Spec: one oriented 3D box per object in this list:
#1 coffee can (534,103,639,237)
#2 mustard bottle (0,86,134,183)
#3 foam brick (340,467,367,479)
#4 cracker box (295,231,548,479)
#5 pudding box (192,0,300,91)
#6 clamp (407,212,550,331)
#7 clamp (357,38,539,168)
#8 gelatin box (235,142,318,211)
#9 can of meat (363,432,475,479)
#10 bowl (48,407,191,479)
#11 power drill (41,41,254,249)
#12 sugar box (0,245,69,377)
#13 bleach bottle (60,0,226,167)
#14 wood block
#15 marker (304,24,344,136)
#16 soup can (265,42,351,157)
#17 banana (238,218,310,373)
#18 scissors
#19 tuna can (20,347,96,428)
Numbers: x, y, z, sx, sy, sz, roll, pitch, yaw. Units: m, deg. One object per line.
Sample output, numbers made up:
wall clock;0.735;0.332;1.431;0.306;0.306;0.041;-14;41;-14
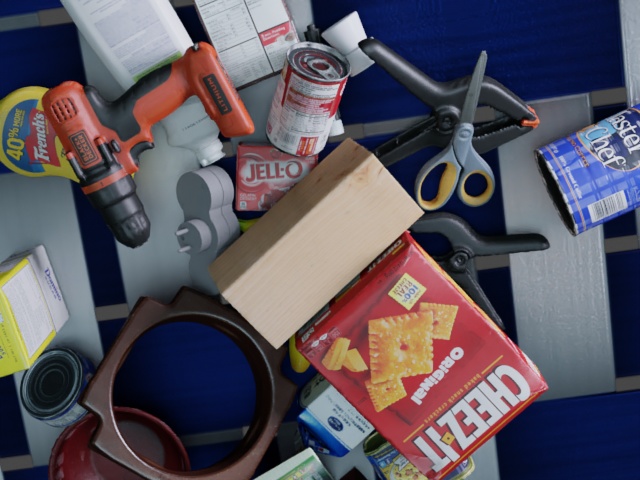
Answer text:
coffee can;0.312;-0.078;1.129;0.140;0.103;0.103;-25;101;6
mustard bottle;-0.291;-0.113;1.145;0.191;0.058;0.096;13;108;-2
foam brick;0.048;0.316;1.241;0.051;0.053;0.078;-41;100;8
cracker box;0.104;0.124;1.108;0.164;0.072;0.213;-43;100;9
pudding box;-0.075;-0.224;1.130;0.090;0.039;0.113;-22;100;4
clamp;0.165;0.012;1.181;0.171;0.039;0.120;33;98;-6
clamp;0.127;-0.141;1.131;0.210;0.036;0.164;-4;126;-2
gelatin box;-0.048;-0.069;1.168;0.089;0.030;0.073;2;102;-1
can of meat;0.111;0.248;1.224;0.102;0.057;0.084;-33;99;7
bowl;-0.226;0.259;1.227;0.162;0.055;0.162;0;102;0
power drill;-0.166;-0.103;1.088;0.187;0.057;0.184;-26;105;2
sugar box;-0.317;0.071;1.125;0.048;0.176;0.093;-17;101;1
bleach bottle;-0.182;-0.188;1.127;0.102;0.068;0.251;-28;103;5
wood block;-0.008;0.001;1.109;0.206;0.090;0.090;-43;113;0
marker;0.004;-0.173;1.151;0.020;0.020;0.121;-13;102;3
soup can;-0.014;-0.145;1.113;0.068;0.068;0.102;16;130;-4
banana;-0.035;0.053;1.194;0.070;0.037;0.198;-18;100;30
scissors;0.166;-0.105;1.128;0.096;0.016;0.202;15;129;-17
tuna can;-0.292;0.164;1.192;0.086;0.033;0.086;-10;62;20
